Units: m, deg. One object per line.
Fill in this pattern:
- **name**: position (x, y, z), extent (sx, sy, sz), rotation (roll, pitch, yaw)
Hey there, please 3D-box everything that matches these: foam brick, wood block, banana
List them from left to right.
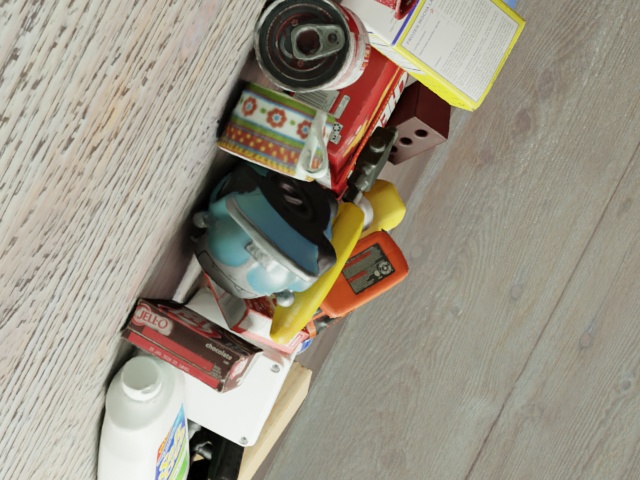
- **wood block**: position (-0.104, 0.234, 1.317), extent (0.206, 0.090, 0.091), rotation (-54, 169, -25)
- **banana**: position (0.005, 0.016, 0.932), extent (0.197, 0.037, 0.070), rotation (-59, 170, -56)
- **foam brick**: position (0.093, -0.124, 1.132), extent (0.078, 0.053, 0.051), rotation (-25, -135, 42)

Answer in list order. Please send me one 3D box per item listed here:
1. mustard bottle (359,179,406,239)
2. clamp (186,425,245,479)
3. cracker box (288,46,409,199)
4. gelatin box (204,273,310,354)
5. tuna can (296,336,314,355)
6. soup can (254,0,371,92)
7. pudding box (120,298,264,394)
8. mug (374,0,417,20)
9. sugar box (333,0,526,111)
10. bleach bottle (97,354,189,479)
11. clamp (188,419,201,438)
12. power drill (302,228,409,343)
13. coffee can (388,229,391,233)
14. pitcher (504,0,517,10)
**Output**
- **mustard bottle**: position (-0.008, 0.001, 1.122), extent (0.191, 0.058, 0.096), rotation (-29, -175, -22)
- **clamp**: position (-0.109, 0.201, 1.065), extent (0.164, 0.036, 0.210), rotation (-57, -161, -2)
- **cracker box**: position (0.029, -0.136, 1.012), extent (0.164, 0.072, 0.213), rotation (-61, 174, -7)
- **gelatin box**: position (-0.057, 0.052, 0.935), extent (0.030, 0.073, 0.089), rotation (-49, -140, 17)
- **tuna can**: position (-0.046, 0.098, 1.293), extent (0.086, 0.086, 0.034), rotation (-56, 168, -43)
- **soup can**: position (-0.003, -0.142, 0.777), extent (0.068, 0.068, 0.102), rotation (-64, 173, 12)
- **pudding box**: position (-0.098, 0.082, 0.841), extent (0.039, 0.090, 0.113), rotation (-60, 173, -3)
- **mug**: position (0.041, -0.213, 0.765), extent (0.093, 0.081, 0.117), rotation (-62, 172, -6)
- **sugar box**: position (0.086, -0.190, 0.888), extent (0.048, 0.176, 0.093), rotation (26, -94, 57)
- **bleach bottle**: position (-0.152, 0.171, 0.903), extent (0.251, 0.068, 0.102), rotation (102, 13, -58)
- **clamp**: position (-0.123, 0.180, 1.233), extent (0.172, 0.039, 0.120), rotation (-60, 166, 21)
- **power drill**: position (0.004, 0.061, 1.117), extent (0.184, 0.057, 0.188), rotation (-32, 176, -19)
- **coffee can**: position (0.031, -0.003, 1.343), extent (0.103, 0.103, 0.140), rotation (109, 5, -48)
- **pitcher**: position (0.176, -0.324, 1.160), extent (0.243, 0.144, 0.149), rotation (-68, -156, 16)
